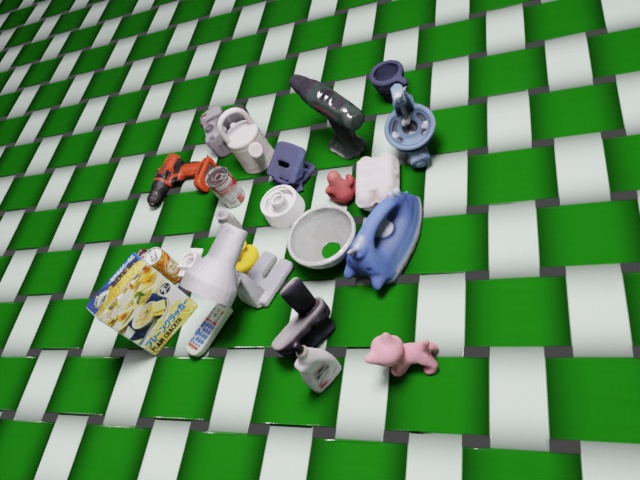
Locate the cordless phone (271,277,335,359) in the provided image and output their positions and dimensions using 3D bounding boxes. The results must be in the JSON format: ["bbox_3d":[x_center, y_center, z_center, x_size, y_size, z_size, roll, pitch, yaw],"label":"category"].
[{"bbox_3d":[-0.059,0.157,1.181,0.093,0.186,0.148,32,75,37],"label":"cordless phone"}]

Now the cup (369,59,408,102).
[{"bbox_3d":[0.195,-0.407,1.507,0.092,0.095,0.117,-47,51,-10],"label":"cup"}]

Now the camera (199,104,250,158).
[{"bbox_3d":[-0.273,-0.339,1.675,0.136,0.101,0.143,-25,51,8],"label":"camera"}]

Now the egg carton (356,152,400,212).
[{"bbox_3d":[0.138,-0.140,1.367,0.107,0.070,0.150,-10,54,19],"label":"egg carton"}]

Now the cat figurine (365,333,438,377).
[{"bbox_3d":[0.153,0.211,1.089,0.127,0.118,0.067,-12,54,18],"label":"cat figurine"}]

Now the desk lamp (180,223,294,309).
[{"bbox_3d":[-0.189,0.071,1.282,0.117,0.214,0.203,20,68,34],"label":"desk lamp"}]

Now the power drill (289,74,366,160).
[{"bbox_3d":[0.031,-0.307,1.441,0.076,0.209,0.228,-47,52,-10],"label":"power drill"}]

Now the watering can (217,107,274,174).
[{"bbox_3d":[-0.199,-0.272,1.534,0.172,0.195,0.101,22,69,35],"label":"watering can"}]

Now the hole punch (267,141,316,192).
[{"bbox_3d":[-0.081,-0.191,1.491,0.108,0.091,0.101,23,70,35],"label":"hole punch"}]

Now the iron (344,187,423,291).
[{"bbox_3d":[0.140,-0.028,1.244,0.118,0.142,0.258,19,67,34],"label":"iron"}]

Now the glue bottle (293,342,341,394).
[{"bbox_3d":[-0.016,0.238,1.114,0.037,0.174,0.078,30,74,37],"label":"glue bottle"}]

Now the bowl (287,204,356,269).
[{"bbox_3d":[0.012,0.005,1.324,0.167,0.075,0.167,-12,54,17],"label":"bowl"}]

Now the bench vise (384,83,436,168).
[{"bbox_3d":[0.190,-0.300,1.355,0.121,0.220,0.207,-31,50,3],"label":"bench vise"}]

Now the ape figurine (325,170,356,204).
[{"bbox_3d":[0.045,-0.135,1.393,0.077,0.092,0.076,-18,52,13],"label":"ape figurine"}]

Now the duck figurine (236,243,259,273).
[{"bbox_3d":[-0.210,0.037,1.398,0.104,0.086,0.077,-38,50,-3],"label":"duck figurine"}]
